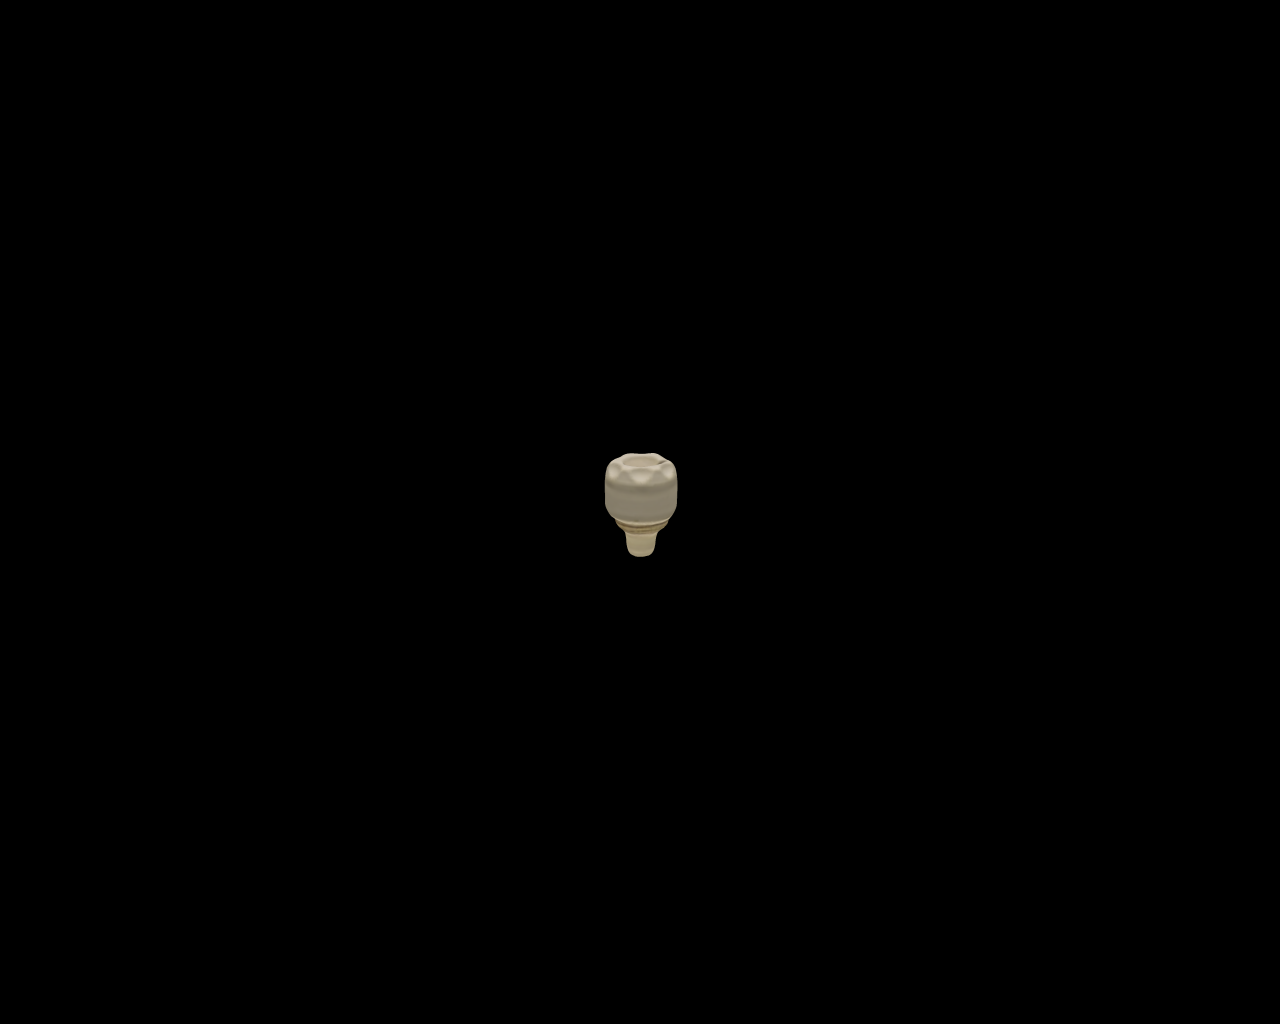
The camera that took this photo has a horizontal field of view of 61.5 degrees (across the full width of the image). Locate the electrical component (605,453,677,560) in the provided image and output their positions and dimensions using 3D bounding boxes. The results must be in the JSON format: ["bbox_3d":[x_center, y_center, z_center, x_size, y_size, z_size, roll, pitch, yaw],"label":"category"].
[{"bbox_3d":[0.001,-0.003,0.650,0.043,0.062,0.043,0,19,0],"label":"electrical component"}]
